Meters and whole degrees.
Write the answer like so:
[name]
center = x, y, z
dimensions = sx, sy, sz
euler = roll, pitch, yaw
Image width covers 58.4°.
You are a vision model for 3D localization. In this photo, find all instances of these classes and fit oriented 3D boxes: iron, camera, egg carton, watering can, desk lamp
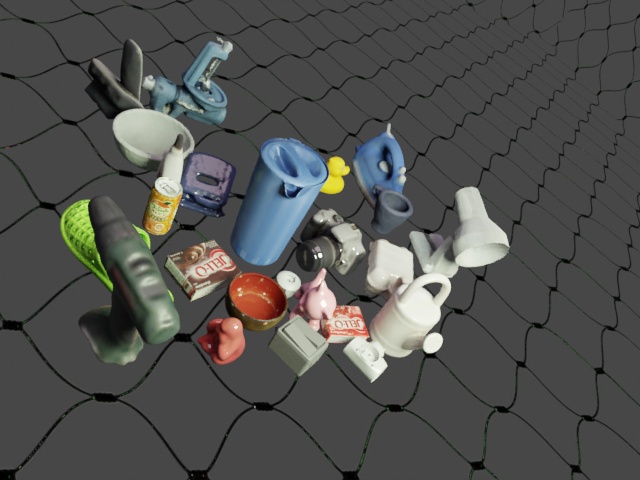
[iron]
center = 0.175, -0.178, 1.475
dimensions = 0.119, 0.141, 0.258
euler = 9, 44, -25
[camera]
center = 0.011, 0.004, 1.206
dimensions = 0.137, 0.100, 0.143
euler = -17, 59, -43
[egg carton]
center = 0.150, 0.067, 1.254
dimensions = 0.107, 0.069, 0.150
euler = 22, 40, -11
[watering can]
center = 0.184, 0.139, 1.099
dimensions = 0.101, 0.194, 0.172
euler = -11, 54, -39
[desk lamp]
center = 0.320, -0.004, 1.324
dimensions = 0.118, 0.213, 0.203
euler = 7, 45, -27

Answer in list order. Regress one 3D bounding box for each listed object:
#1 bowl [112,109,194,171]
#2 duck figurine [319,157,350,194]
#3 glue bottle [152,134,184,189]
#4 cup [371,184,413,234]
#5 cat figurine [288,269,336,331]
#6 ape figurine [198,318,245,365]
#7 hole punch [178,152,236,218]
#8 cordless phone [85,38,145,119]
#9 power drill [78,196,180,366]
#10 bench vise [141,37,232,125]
[bowl]
center = -0.356, -0.198, 1.207
dimensions = 0.168, 0.074, 0.167
euler = 18, 40, -16
[duck figurine]
center = 0.024, -0.168, 1.411
dimensions = 0.105, 0.086, 0.077
euler = 8, 44, -26
[glue bottle]
center = -0.289, -0.136, 1.106
dimensions = 0.037, 0.173, 0.078
euler = 3, 46, -30
[cup]
center = 0.154, -0.069, 1.382
dimensions = 0.092, 0.095, 0.117
euler = -22, 62, -45
[cat figurine]
center = -0.006, 0.109, 1.070
dimensions = 0.067, 0.117, 0.128
euler = 22, 40, -11
[ape figurine]
center = -0.154, 0.159, 0.941
dimensions = 0.076, 0.092, 0.077
euler = 17, 41, -17
[hole punch]
center = -0.233, -0.114, 1.184
dimensions = 0.109, 0.091, 0.101
euler = 18, 40, -15
[cordless phone]
center = -0.437, -0.373, 1.254
dimensions = 0.147, 0.185, 0.094
euler = 44, 41, 16
[power drill]
center = -0.294, 0.078, 0.845
dimensions = 0.076, 0.208, 0.229
euler = -20, 60, -44
[bench vise]
center = -0.289, -0.358, 1.306
dimensions = 0.208, 0.219, 0.121
euler = -18, 59, -43
